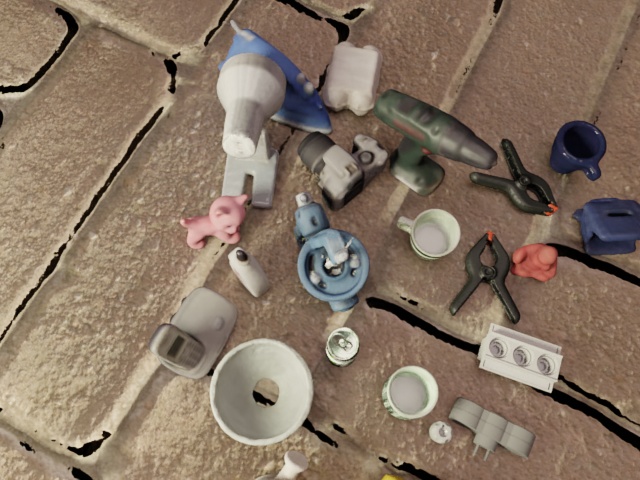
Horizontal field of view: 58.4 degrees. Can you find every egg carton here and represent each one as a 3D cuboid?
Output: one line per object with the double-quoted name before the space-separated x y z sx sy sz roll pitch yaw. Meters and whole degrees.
"egg carton" 0.064 -0.322 1.136 0.107 0.069 0.150 9 72 2

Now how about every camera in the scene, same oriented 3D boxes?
"camera" 0.035 -0.152 1.063 0.143 0.101 0.136 -42 77 -13

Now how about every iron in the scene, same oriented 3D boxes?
"iron" -0.075 -0.312 1.093 0.258 0.141 0.119 37 75 11

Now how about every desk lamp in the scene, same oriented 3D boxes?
"desk lamp" -0.123 -0.188 1.014 0.118 0.213 0.203 4 72 1

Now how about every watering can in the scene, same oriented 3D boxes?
"watering can" -0.076 0.394 0.834 0.101 0.194 0.173 8 72 2

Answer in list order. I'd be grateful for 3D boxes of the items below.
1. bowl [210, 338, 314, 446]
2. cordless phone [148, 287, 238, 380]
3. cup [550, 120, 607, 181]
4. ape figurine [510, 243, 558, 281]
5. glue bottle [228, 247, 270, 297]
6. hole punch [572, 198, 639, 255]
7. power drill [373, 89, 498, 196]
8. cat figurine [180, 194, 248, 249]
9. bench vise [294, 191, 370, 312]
"bowl" -0.093 0.251 0.943 0.167 0.075 0.167 0 72 -1
"cordless phone" -0.207 0.141 0.920 0.094 0.185 0.148 23 73 7
"cup" 0.479 -0.152 1.073 0.092 0.095 0.117 -19 73 -7
"ape figurine" 0.388 0.034 1.012 0.076 0.092 0.077 -36 76 -11
"glue bottle" -0.124 0.044 0.959 0.037 0.173 0.078 -43 77 -13
"hole punch" 0.532 -0.031 1.036 0.108 0.091 0.101 -3 72 -2
"power drill" 0.192 -0.163 1.012 0.229 0.208 0.076 37 75 11
"cat figurine" -0.184 -0.038 1.014 0.128 0.118 0.067 -11 72 -4
"bench vise" -0.001 0.011 0.947 0.121 0.220 0.207 -39 76 -12
